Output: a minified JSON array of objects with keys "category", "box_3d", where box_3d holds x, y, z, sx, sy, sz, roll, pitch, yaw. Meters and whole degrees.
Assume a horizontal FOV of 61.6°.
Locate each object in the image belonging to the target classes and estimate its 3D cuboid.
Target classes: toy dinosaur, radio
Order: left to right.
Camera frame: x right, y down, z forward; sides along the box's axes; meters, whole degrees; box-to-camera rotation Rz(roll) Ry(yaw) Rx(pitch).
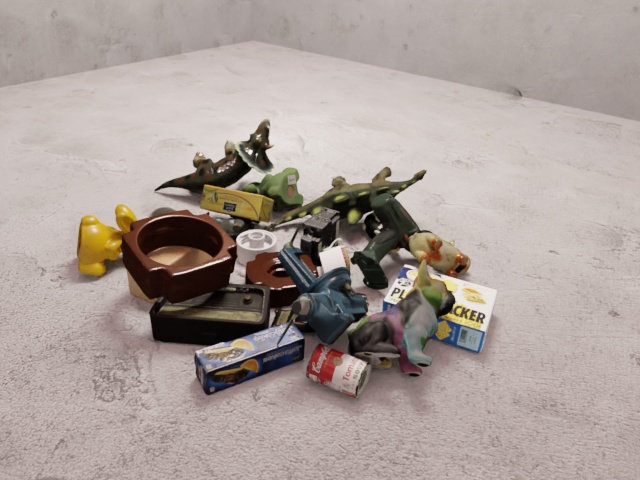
[{"category":"radio","box_3d":[-0.216,0.148,1.098,0.230,0.073,0.131,5,31,2]},{"category":"toy dinosaur","box_3d":[-0.295,-0.202,1.580,0.405,0.131,0.192,-31,25,-3]},{"category":"toy dinosaur","box_3d":[0.070,-0.107,1.474,0.472,0.105,0.199,-19,17,7]}]

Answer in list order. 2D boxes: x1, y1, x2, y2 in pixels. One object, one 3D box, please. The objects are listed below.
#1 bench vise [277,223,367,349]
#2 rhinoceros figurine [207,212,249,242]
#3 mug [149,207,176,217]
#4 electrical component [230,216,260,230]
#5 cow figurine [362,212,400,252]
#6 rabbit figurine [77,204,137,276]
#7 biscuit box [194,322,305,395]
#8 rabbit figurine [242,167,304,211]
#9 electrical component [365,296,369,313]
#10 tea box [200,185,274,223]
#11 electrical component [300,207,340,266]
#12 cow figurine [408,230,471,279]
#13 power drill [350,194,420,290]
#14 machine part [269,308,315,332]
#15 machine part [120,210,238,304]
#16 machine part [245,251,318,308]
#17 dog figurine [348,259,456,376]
[{"category":"bench vise","box_3d":[-0.015,0.092,1.045,0.223,0.128,0.241,-5,47,-48]},{"category":"rhinoceros figurine","box_3d":[-0.282,-0.032,1.395,0.190,0.073,0.112,1,32,-5]},{"category":"mug","box_3d":[-0.379,-0.013,1.332,0.081,0.107,0.109,-17,75,-20]},{"category":"electrical component","box_3d":[-0.216,-0.054,1.488,0.094,0.021,0.063,15,33,18]},{"category":"cow figurine","box_3d":[0.164,-0.024,1.428,0.098,0.068,0.167,-4,27,0]},{"category":"rabbit figurine","box_3d":[-0.481,-0.002,1.278,0.173,0.162,0.122,9,14,-26]},{"category":"biscuit box","box_3d":[-0.127,0.216,1.003,0.203,0.062,0.059,-15,37,-28]},{"category":"rabbit figurine","box_3d":[-0.156,-0.129,1.555,0.170,0.121,0.159,-2,20,36]},{"category":"electrical component","box_3d":[0.060,0.143,1.161,0.102,0.045,0.078,-6,33,-15]},{"category":"tea box","box_3d":[-0.221,-0.096,1.433,0.170,0.068,0.098,12,-1,12]},{"category":"electrical component","box_3d":[-0.003,-0.004,1.335,0.058,0.114,0.134,16,31,24]},{"category":"cow figurine","box_3d":[0.287,0.035,1.281,0.194,0.085,0.127,25,14,-33]},{"category":"power drill","box_3d":[0.174,0.021,1.280,0.086,0.231,0.207,3,44,51]},{"category":"machine part","box_3d":[-0.031,0.172,1.114,0.139,0.039,0.084,4,23,4]},{"category":"machine part","box_3d":[-0.290,0.031,1.113,0.201,0.087,0.201,-17,45,-37]},{"category":"machine part","box_3d":[-0.089,0.084,1.236,0.179,0.056,0.179,1,30,-1]},{"category":"dog figurine","box_3d":[0.161,0.142,1.038,0.192,0.108,0.219,11,58,7]}]
